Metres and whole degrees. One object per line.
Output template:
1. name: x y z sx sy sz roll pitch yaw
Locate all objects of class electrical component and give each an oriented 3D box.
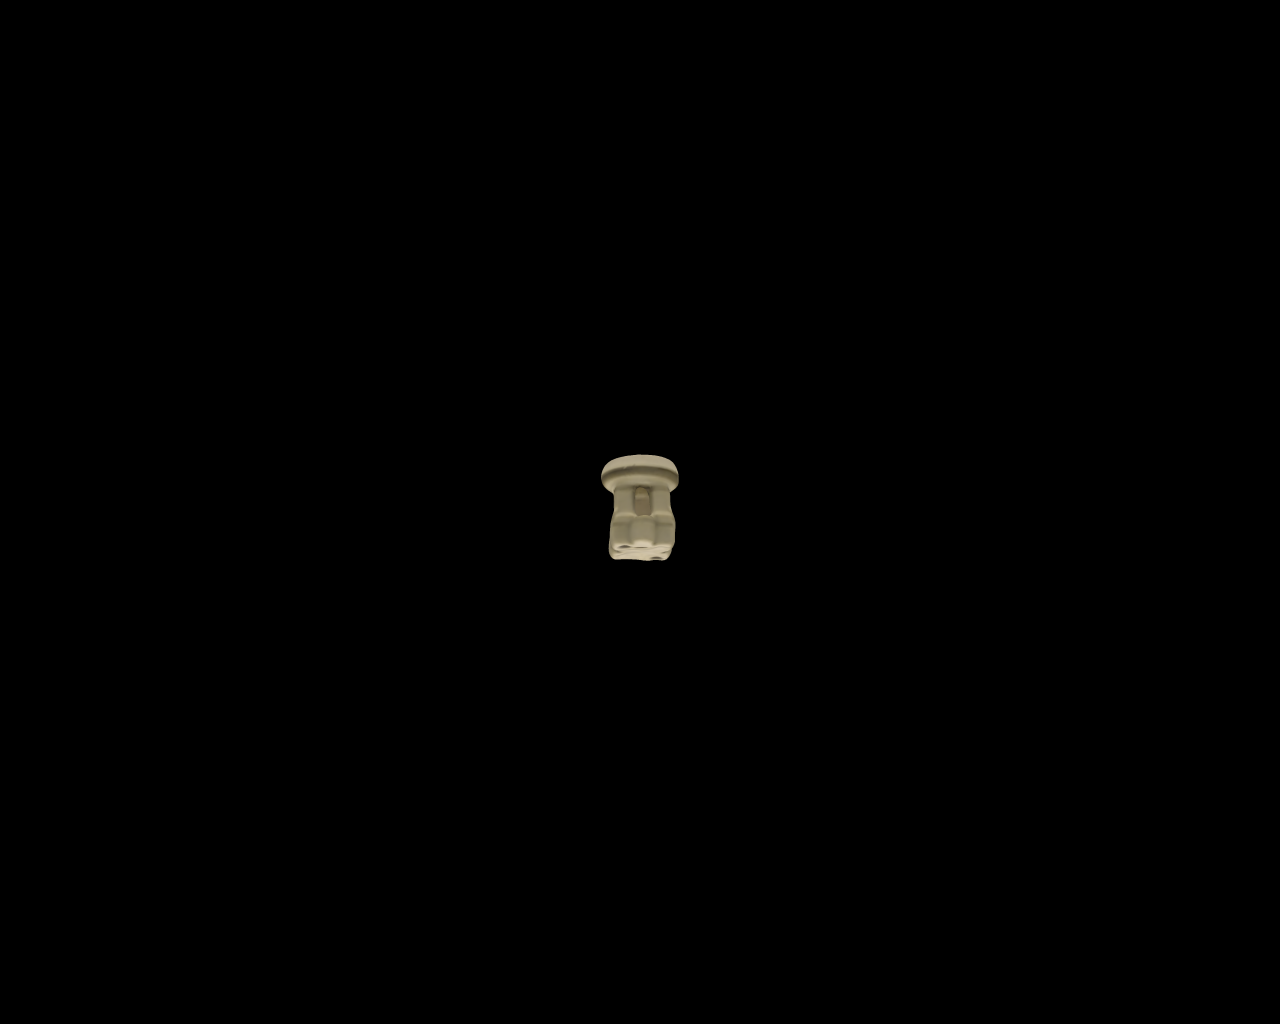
1. electrical component: 0.001 -0.003 0.650 0.048 0.055 0.066 1 -15 -3
